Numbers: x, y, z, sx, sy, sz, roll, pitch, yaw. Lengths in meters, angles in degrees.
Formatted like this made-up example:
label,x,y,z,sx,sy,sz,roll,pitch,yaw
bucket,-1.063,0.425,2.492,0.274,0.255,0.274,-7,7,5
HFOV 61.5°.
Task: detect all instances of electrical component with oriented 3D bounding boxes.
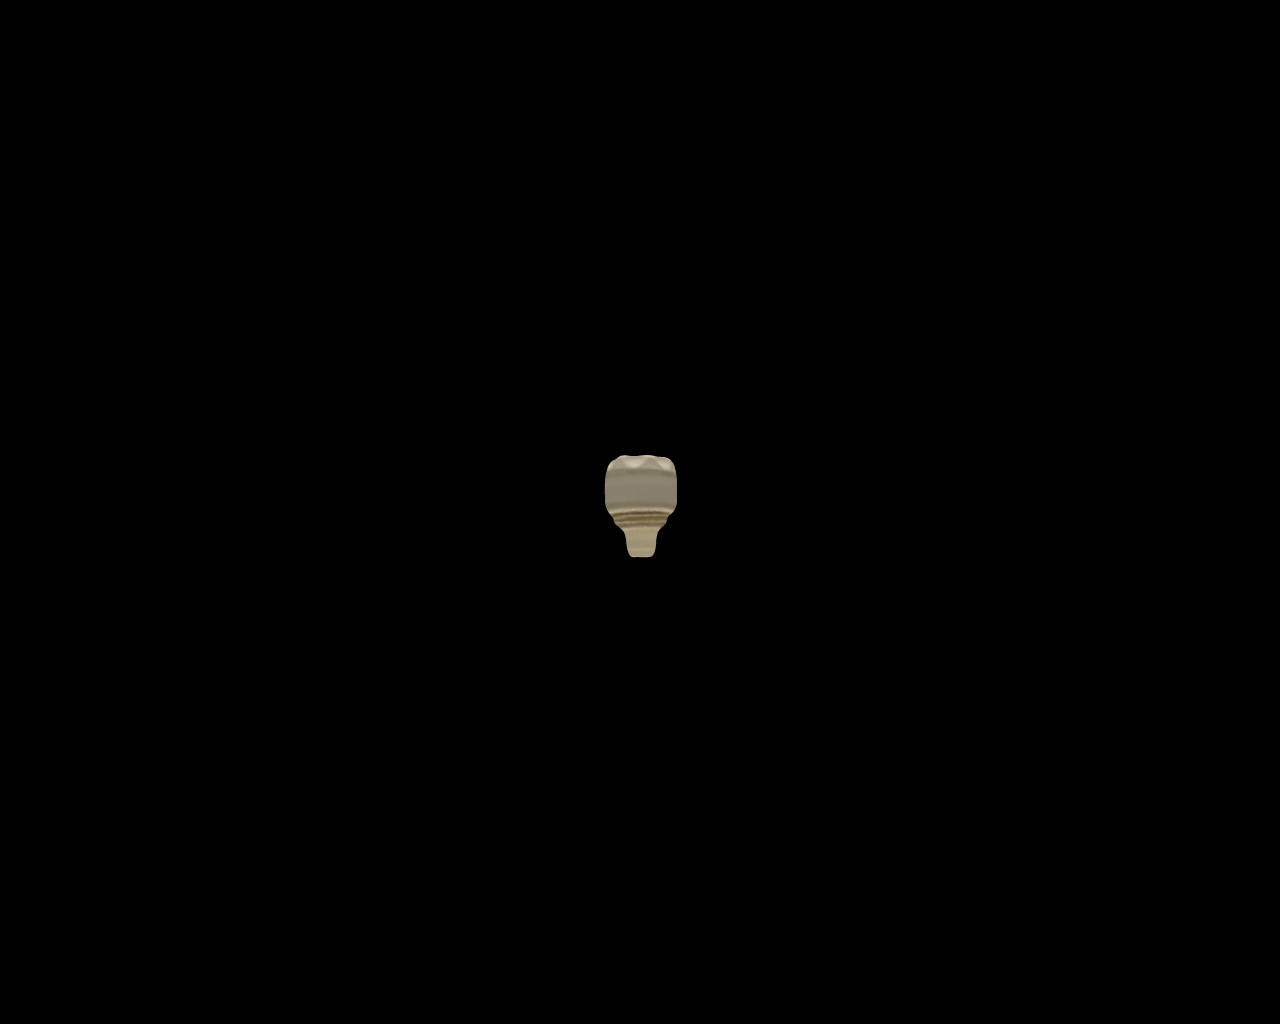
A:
label,x,y,z,sx,sy,sz,roll,pitch,yaw
electrical component,0.001,-0.003,0.650,0.043,0.062,0.043,0,-5,0
